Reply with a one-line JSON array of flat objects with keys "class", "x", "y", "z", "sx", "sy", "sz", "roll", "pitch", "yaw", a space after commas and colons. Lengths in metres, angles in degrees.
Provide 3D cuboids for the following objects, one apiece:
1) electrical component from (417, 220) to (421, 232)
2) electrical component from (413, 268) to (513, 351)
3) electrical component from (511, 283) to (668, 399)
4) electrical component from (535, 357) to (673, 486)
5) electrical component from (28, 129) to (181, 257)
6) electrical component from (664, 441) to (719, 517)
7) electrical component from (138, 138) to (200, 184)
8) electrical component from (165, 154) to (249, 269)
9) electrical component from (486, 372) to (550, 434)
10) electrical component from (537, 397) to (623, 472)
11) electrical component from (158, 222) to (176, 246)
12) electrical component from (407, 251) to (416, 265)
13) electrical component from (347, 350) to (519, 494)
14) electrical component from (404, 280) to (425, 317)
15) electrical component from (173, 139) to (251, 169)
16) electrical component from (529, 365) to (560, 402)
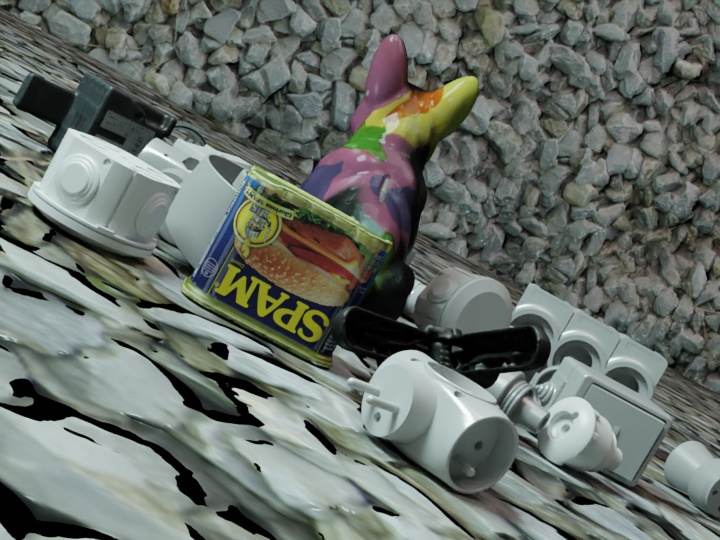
[{"class": "electrical component", "x": 0.014, "y": -0.066, "z": 1.083, "sx": 0.079, "sy": 0.044, "sz": 0.077, "roll": 27, "pitch": 6, "yaw": -22}, {"class": "electrical component", "x": 0.091, "y": 0.040, "z": 0.952, "sx": 0.080, "sy": 0.080, "sz": 0.051, "roll": 24, "pitch": 2, "yaw": -40}, {"class": "electrical component", "x": 0.209, "y": 0.088, "z": 1.047, "sx": 0.150, "sy": 0.089, "sz": 0.062, "roll": 30, "pitch": 6, "yaw": 7}, {"class": "electrical component", "x": 0.176, "y": 0.112, "z": 0.810, "sx": 0.096, "sy": 0.061, "sz": 0.061, "roll": 28, "pitch": 6, "yaw": -10}, {"class": "electrical component", "x": -0.152, "y": -0.045, "z": 0.642, "sx": 0.080, "sy": 0.051, "sz": 0.080, "roll": 29, "pitch": 5, "yaw": -3}, {"class": "electrical component", "x": 0.288, "y": 0.174, "z": 0.896, "sx": 0.045, "sy": 0.045, "sz": 0.055, "roll": 26, "pitch": 7, "yaw": -28}, {"class": "electrical component", "x": -0.149, "y": -0.064, "z": 0.861, "sx": 0.077, "sy": 0.043, "sz": 0.079, "roll": 35, "pitch": 17, "yaw": -2}, {"class": "electrical component", "x": -0.080, "y": -0.030, "z": 0.720, "sx": 0.099, "sy": 0.064, "sz": 0.099, "roll": 36, "pitch": 11, "yaw": -8}, {"class": "electrical component", "x": 0.101, "y": 0.089, "z": 0.741, "sx": 0.062, "sy": 0.043, "sz": 0.043, "roll": 33, "pitch": 7, "yaw": 25}, {"class": "electrical component", "x": 0.158, "y": 0.120, "z": 0.747, "sx": 0.062, "sy": 0.048, "sz": 0.048, "roll": 34, "pitch": 2, "yaw": -32}, {"class": "electrical component", "x": -0.130, "y": -0.042, "z": 0.784, "sx": 0.040, "sy": 0.040, "sz": 0.078, "roll": 27, "pitch": 6, "yaw": -17}, {"class": "electrical component", "x": -0.010, "y": -0.022, "z": 1.104, "sx": 0.113, "sy": 0.057, "sz": 0.078, "roll": 32, "pitch": 6, "yaw": 25}, {"class": "electrical component", "x": 0.028, "y": 0.070, "z": 0.541, "sx": 0.079, "sy": 0.044, "sz": 0.077, "roll": 24, "pitch": 7, "yaw": -36}, {"class": "electrical component", "x": 0.057, "y": 0.030, "z": 1.066, "sx": 0.065, "sy": 0.044, "sz": 0.044, "roll": 27, "pitch": 4, "yaw": 24}, {"class": "electrical component", "x": -0.127, "y": -0.074, "z": 0.973, "sx": 0.062, "sy": 0.061, "sz": 0.096, "roll": 34, "pitch": 7, "yaw": 41}, {"class": "electrical component", "x": 0.174, "y": 0.108, "z": 0.921, "sx": 0.066, "sy": 0.048, "sz": 0.055, "roll": 32, "pitch": -1, "yaw": 27}]
